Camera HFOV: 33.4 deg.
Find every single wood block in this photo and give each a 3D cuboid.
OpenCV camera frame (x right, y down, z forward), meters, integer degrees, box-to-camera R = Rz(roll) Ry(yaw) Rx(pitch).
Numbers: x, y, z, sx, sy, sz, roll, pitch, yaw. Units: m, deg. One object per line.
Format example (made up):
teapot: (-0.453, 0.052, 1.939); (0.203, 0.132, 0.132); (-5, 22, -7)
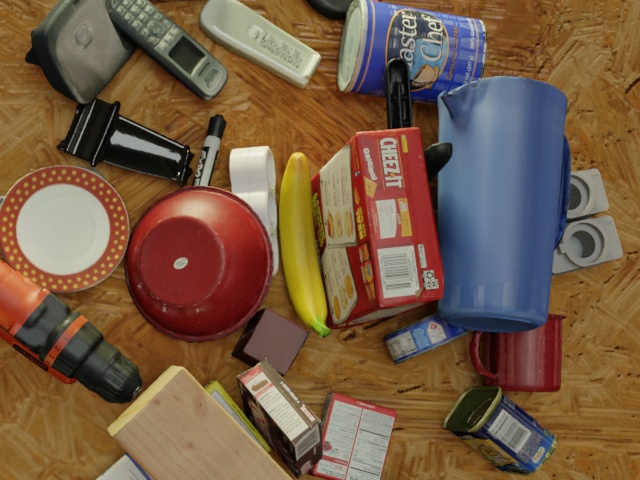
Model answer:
wood block: (-0.095, 0.224, 1.007); (0.090, 0.091, 0.206); (-45, 97, -14)

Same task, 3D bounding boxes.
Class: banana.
banana: (-0.015, 0.010, 1.122); (0.037, 0.070, 0.198); (-3, 76, -30)

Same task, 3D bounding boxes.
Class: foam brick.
foam brick: (-0.052, 0.106, 1.091); (0.051, 0.078, 0.053); (32, 75, -7)

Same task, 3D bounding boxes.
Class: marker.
marker: (-0.121, -0.079, 1.133); (0.020, 0.020, 0.121); (16, 69, -9)

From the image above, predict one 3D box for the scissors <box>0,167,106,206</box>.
scissors: (-0.312, -0.018, 1.089); (0.201, 0.016, 0.096); (-18, 84, -15)

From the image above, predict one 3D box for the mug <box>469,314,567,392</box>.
mug: (0.207, 0.120, 1.136); (0.117, 0.093, 0.081); (6, 83, -34)

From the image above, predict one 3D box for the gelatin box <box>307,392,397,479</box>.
gelatin box: (0.034, 0.212, 1.116); (0.073, 0.030, 0.089); (17, 77, -10)

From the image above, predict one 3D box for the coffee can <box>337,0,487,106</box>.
coffee can: (0.099, -0.202, 1.167); (0.140, 0.103, 0.103); (7, 78, -11)

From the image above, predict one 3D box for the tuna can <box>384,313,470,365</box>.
tuna can: (0.111, 0.100, 1.124); (0.086, 0.086, 0.034); (-21, 83, -15)

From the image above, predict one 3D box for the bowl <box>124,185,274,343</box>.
bowl: (-0.130, 0.022, 1.069); (0.162, 0.055, 0.162); (-1, 86, 13)

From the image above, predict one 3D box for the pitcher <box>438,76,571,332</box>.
pitcher: (0.187, -0.031, 1.084); (0.149, 0.145, 0.243); (4, 77, 5)

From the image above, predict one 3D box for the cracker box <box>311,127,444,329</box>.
cracker box: (0.051, -0.005, 1.063); (0.072, 0.214, 0.164); (-6, 81, -13)

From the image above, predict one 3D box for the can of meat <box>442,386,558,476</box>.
can of meat: (0.188, 0.200, 1.116); (0.084, 0.102, 0.057); (39, 75, -6)

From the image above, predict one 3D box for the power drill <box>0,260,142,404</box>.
power drill: (-0.245, 0.092, 0.995); (0.184, 0.188, 0.057); (39, 73, -2)

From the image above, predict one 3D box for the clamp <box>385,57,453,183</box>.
clamp: (0.091, -0.060, 1.099); (0.036, 0.164, 0.210); (-4, 124, -12)

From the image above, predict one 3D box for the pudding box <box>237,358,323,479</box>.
pudding box: (-0.038, 0.177, 1.052); (0.039, 0.113, 0.090); (-36, 66, -19)

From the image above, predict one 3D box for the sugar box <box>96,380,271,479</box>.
sugar box: (-0.144, 0.231, 1.066); (0.176, 0.048, 0.093); (-39, 91, -13)

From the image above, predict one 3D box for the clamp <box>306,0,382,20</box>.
clamp: (-0.003, -0.310, 1.198); (0.171, 0.039, 0.120); (23, 80, -14)
